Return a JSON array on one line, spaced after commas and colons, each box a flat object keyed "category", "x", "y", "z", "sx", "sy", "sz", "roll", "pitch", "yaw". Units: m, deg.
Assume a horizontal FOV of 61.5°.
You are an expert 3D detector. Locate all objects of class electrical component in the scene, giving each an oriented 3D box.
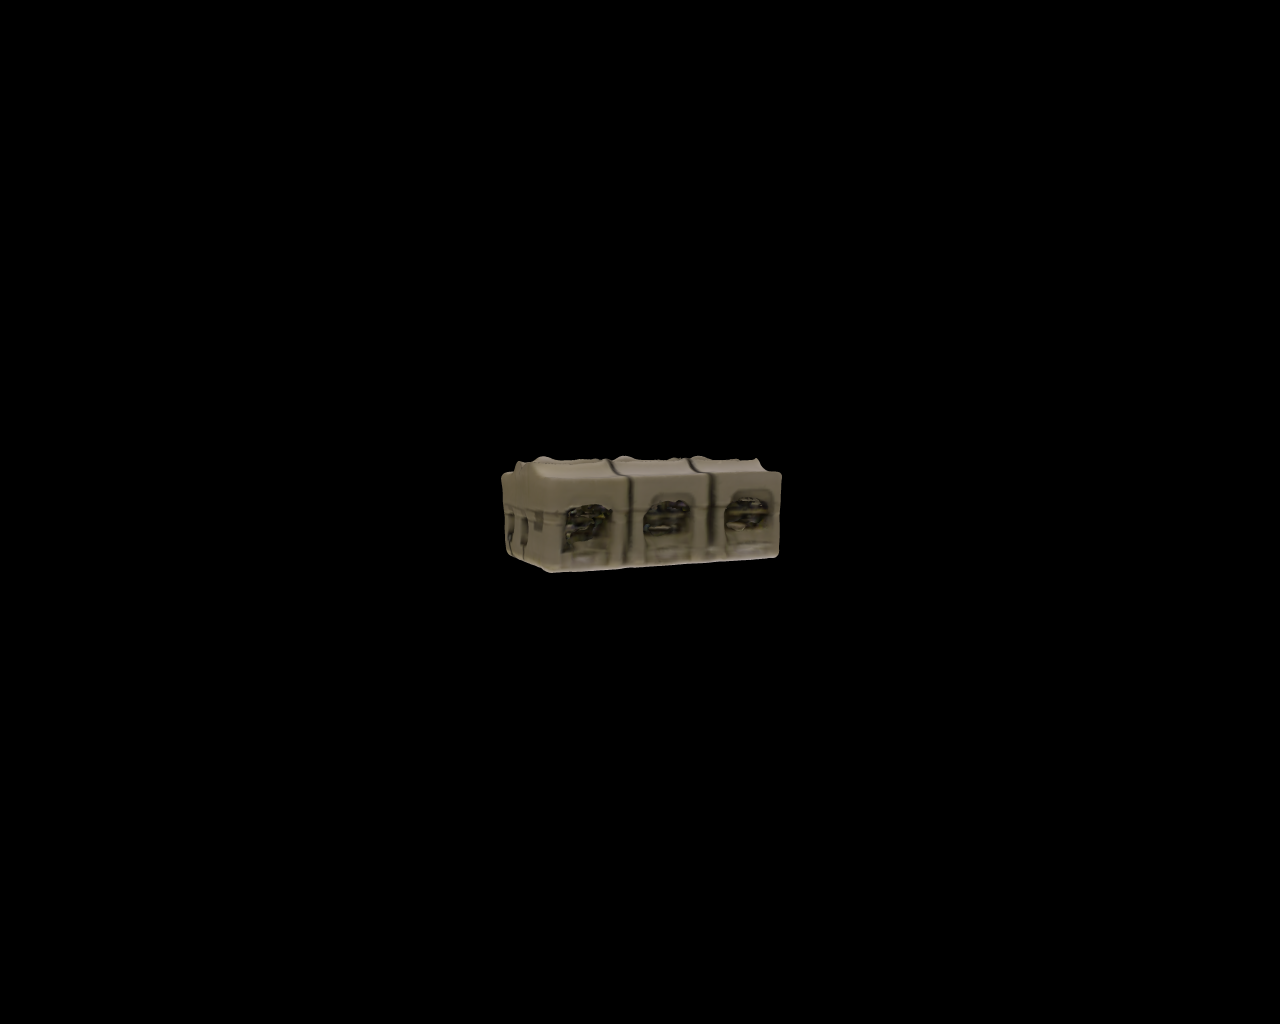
[{"category": "electrical component", "x": 0.001, "y": -0.003, "z": 0.650, "sx": 0.150, "sy": 0.061, "sz": 0.089, "roll": -2, "pitch": 4, "yaw": -23}]
